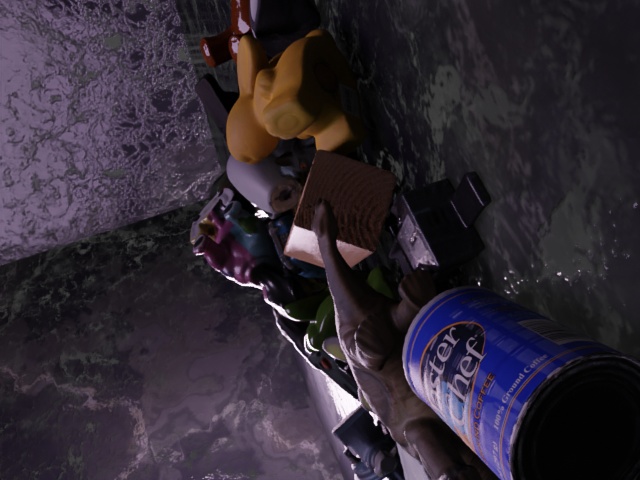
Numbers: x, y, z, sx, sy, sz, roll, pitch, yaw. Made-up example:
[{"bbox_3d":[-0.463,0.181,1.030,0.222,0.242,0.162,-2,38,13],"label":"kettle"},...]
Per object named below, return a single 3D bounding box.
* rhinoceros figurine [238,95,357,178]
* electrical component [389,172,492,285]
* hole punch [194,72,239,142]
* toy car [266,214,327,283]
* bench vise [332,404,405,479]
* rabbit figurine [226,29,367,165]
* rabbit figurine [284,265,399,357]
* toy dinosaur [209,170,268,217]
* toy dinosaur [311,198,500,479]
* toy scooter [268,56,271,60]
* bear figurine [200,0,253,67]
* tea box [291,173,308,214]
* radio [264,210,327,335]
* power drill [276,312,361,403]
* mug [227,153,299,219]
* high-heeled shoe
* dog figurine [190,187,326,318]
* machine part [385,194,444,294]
[{"bbox_3d":[-0.036,-0.138,0.698,0.191,0.112,0.073,25,176,24],"label":"rhinoceros figurine"},{"bbox_3d":[0.102,-0.010,0.458,0.119,0.048,0.075,100,148,-71],"label":"electrical component"},{"bbox_3d":[-0.122,-0.210,0.827,0.115,0.092,0.142,62,160,-16],"label":"hole punch"},{"bbox_3d":[-0.002,-0.002,0.811,0.161,0.103,0.109,14,-131,-60],"label":"toy car"},{"bbox_3d":[0.119,0.366,0.868,0.240,0.129,0.223,50,159,-1],"label":"bench vise"},{"bbox_3d":[-0.052,-0.155,0.613,0.173,0.122,0.162,-27,71,43],"label":"rabbit figurine"},{"bbox_3d":[0.041,0.102,0.750,0.121,0.159,0.170,63,-174,-13],"label":"rabbit figurine"},{"bbox_3d":[-0.147,-0.094,1.046,0.131,0.192,0.405,64,-171,-4],"label":"toy dinosaur"},{"bbox_3d":[0.109,0.167,0.530,0.471,0.105,0.198,60,166,-6],"label":"toy dinosaur"},{"bbox_3d":[-0.072,-0.208,0.904,0.183,0.075,0.135,97,151,-56],"label":"toy scooter"},{"bbox_3d":[-0.115,-0.354,0.739,0.120,0.132,0.195,20,138,43],"label":"bear figurine"},{"bbox_3d":[-0.017,-0.098,0.829,0.169,0.068,0.098,116,133,-76],"label":"tea box"},{"bbox_3d":[-0.036,0.056,0.999,0.073,0.131,0.229,5,121,36],"label":"radio"},{"bbox_3d":[0.033,0.188,0.871,0.232,0.086,0.207,42,155,-4],"label":"power drill"},{"bbox_3d":[-0.076,-0.075,0.769,0.107,0.081,0.109,46,146,44],"label":"mug"},{"bbox_3d":[-0.052,-0.320,0.605,0.248,0.086,0.145,133,121,-73],"label":"high-heeled shoe"},{"bbox_3d":[-0.095,0.030,0.864,0.219,0.108,0.192,43,-176,-23],"label":"dog figurine"},{"bbox_3d":[0.101,0.026,0.552,0.084,0.039,0.139,113,138,-67],"label":"machine part"}]
